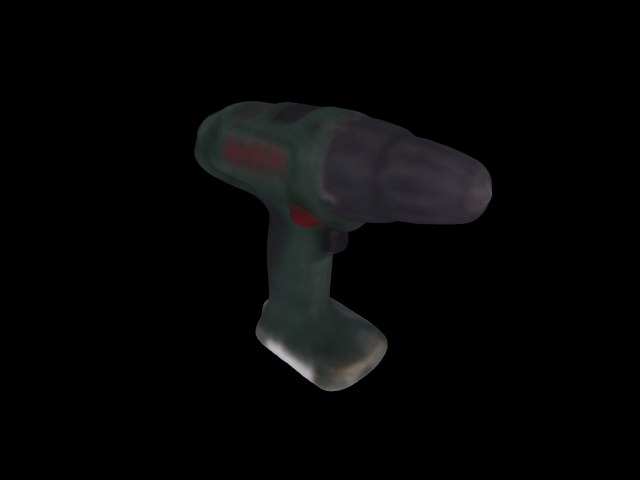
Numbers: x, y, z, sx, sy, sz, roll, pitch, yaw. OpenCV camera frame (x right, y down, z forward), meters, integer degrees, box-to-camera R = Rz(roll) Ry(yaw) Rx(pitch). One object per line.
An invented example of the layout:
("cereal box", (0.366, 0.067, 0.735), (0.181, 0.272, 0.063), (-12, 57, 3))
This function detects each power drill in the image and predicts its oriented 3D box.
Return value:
("power drill", (0.004, 0.001, 0.400), (0.228, 0.208, 0.076), (29, 46, 33))
